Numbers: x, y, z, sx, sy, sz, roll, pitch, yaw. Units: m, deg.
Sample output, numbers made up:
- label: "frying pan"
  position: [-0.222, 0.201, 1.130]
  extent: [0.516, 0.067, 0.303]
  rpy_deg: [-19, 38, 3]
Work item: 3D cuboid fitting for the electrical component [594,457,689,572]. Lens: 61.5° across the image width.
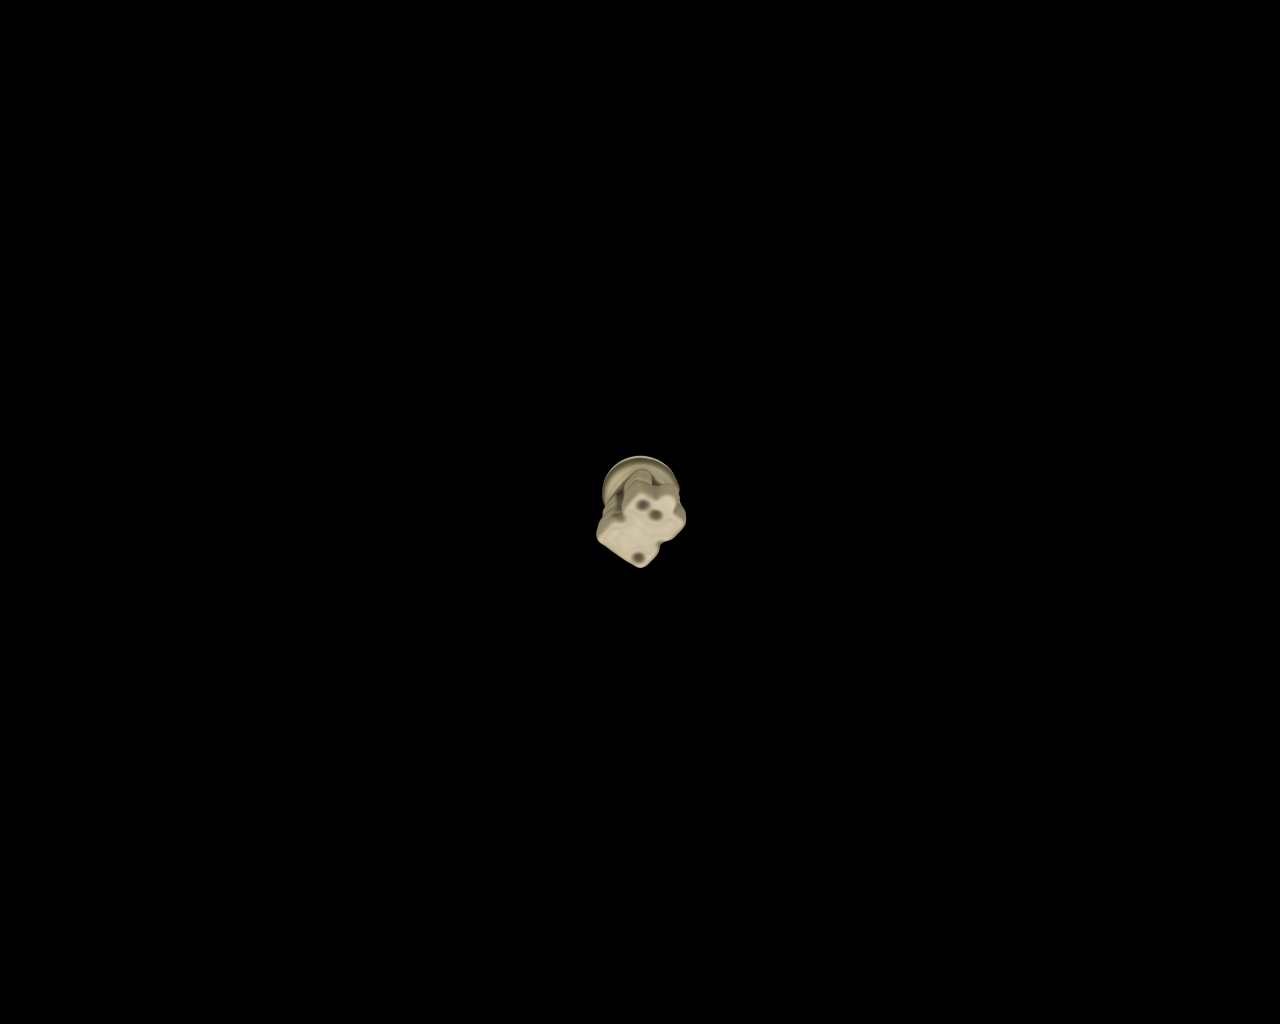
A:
- label: "electrical component"
  position: [0.001, -0.003, 0.650]
  extent: [0.048, 0.066, 0.055]
  rpy_deg: [36, 24, -18]
